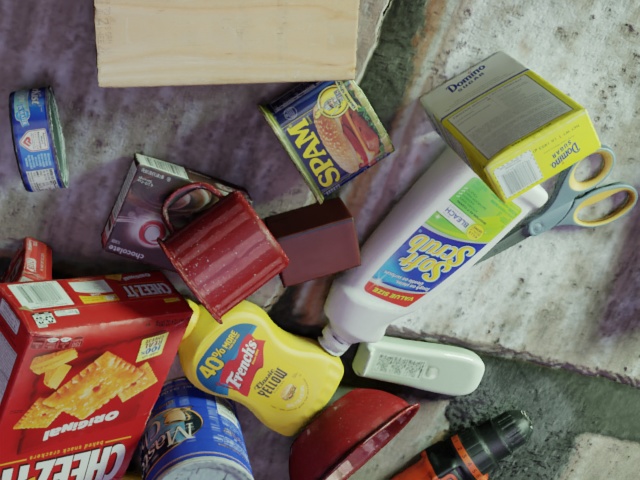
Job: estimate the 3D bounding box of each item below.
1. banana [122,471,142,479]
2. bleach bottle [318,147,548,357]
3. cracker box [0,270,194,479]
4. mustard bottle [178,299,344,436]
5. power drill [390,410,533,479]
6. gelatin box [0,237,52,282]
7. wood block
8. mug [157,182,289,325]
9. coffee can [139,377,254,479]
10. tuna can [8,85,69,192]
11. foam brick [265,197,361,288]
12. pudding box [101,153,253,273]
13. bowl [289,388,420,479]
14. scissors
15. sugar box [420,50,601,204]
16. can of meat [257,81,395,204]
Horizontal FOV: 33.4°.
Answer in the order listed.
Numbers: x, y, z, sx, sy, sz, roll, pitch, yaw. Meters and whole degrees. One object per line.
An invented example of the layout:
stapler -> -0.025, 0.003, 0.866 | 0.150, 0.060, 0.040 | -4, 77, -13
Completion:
banana -> -0.129, 0.262, 1.082 | 0.197, 0.070, 0.037 | 14, 69, -9
bleach bottle -> 0.095, 0.017, 1.019 | 0.102, 0.068, 0.251 | 34, 106, -25
cracker box -> -0.223, 0.134, 0.941 | 0.163, 0.072, 0.214 | -4, 128, -44
mustard bottle -> -0.076, 0.109, 1.024 | 0.191, 0.058, 0.096 | 33, 104, -24
power drill -> 0.181, 0.287, 1.169 | 0.184, 0.057, 0.187 | -32, 115, 7
gelatin box -> -0.269, 0.051, 0.943 | 0.030, 0.073, 0.089 | 26, 107, -22
wood block -> -0.079, -0.181, 0.868 | 0.206, 0.091, 0.090 | -3, 116, -12
mug -> -0.088, 0.002, 0.918 | 0.081, 0.093, 0.117 | -37, 85, -3
coffee can -> -0.119, 0.210, 1.014 | 0.102, 0.140, 0.103 | -5, 116, -11
tuna can -> -0.232, -0.083, 0.881 | 0.033, 0.086, 0.086 | -9, 116, -8
foam brick -> -0.007, 0.001, 0.992 | 0.078, 0.053, 0.051 | -16, 117, -4
pudding box -> -0.129, -0.019, 0.961 | 0.113, 0.039, 0.090 | 19, 109, -21
bowl -> 0.022, 0.198, 1.061 | 0.162, 0.162, 0.055 | -45, 75, 9
scissors -> 0.216, -0.034, 1.048 | 0.201, 0.016, 0.096 | -15, 116, -6
sugar box -> 0.157, -0.101, 0.912 | 0.093, 0.176, 0.048 | -30, 116, 2
can of meat -> 0.007, -0.097, 0.947 | 0.084, 0.057, 0.102 | -33, 118, 0
